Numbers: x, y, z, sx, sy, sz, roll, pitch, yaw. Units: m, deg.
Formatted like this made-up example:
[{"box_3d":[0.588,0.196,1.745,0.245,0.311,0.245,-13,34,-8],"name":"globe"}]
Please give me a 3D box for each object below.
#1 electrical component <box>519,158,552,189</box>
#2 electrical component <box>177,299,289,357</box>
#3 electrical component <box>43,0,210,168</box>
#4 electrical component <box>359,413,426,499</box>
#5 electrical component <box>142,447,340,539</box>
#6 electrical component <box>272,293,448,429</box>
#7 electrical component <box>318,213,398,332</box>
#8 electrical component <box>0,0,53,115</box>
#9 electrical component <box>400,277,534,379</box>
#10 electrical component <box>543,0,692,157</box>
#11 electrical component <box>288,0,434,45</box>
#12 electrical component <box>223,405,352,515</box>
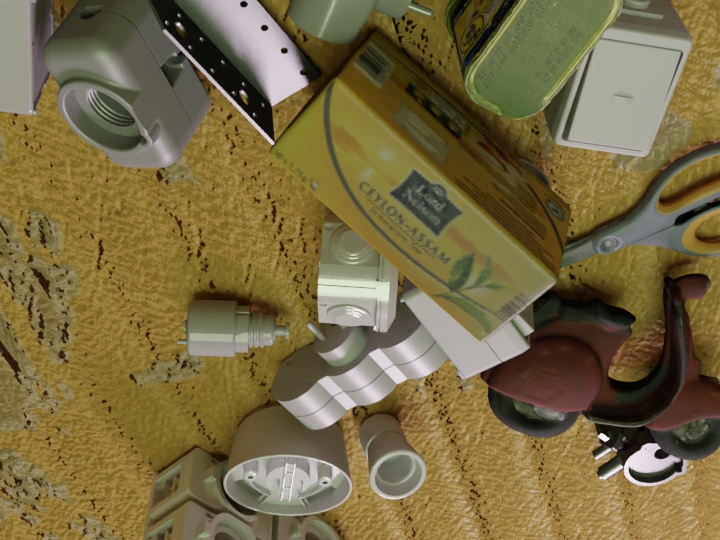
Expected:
[{"box_3d":[0.098,-0.044,0.707,0.040,0.040,0.046,15,131,-13],"name":"electrical component"},{"box_3d":[-0.090,0.042,0.768,0.078,0.040,0.040,2,128,-3],"name":"electrical component"},{"box_3d":[-0.136,-0.106,0.623,0.054,0.059,0.095,3,141,28],"name":"electrical component"},{"box_3d":[0.022,0.140,0.832,0.044,0.065,0.044,-5,114,-11],"name":"electrical component"},{"box_3d":[-0.085,0.238,0.880,0.060,0.105,0.186,-36,121,24],"name":"electrical component"},{"box_3d":[-0.008,0.056,0.773,0.138,0.052,0.073,-30,123,20],"name":"electrical component"},{"box_3d":[0.000,0.000,0.714,0.051,0.080,0.080,4,128,2],"name":"electrical component"},{"box_3d":[-0.207,-0.145,0.605,0.061,0.061,0.096,7,128,-7],"name":"electrical component"},{"box_3d":[0.072,0.013,0.727,0.061,0.061,0.096,-28,116,23],"name":"electrical component"},{"box_3d":[0.152,-0.120,0.635,0.062,0.061,0.096,7,127,-7],"name":"electrical component"},{"box_3d":[0.009,-0.166,0.606,0.079,0.044,0.077,17,125,-15],"name":"electrical component"},{"box_3d":[-0.056,0.155,0.842,0.099,0.064,0.099,-1,128,-1],"name":"electrical component"}]
